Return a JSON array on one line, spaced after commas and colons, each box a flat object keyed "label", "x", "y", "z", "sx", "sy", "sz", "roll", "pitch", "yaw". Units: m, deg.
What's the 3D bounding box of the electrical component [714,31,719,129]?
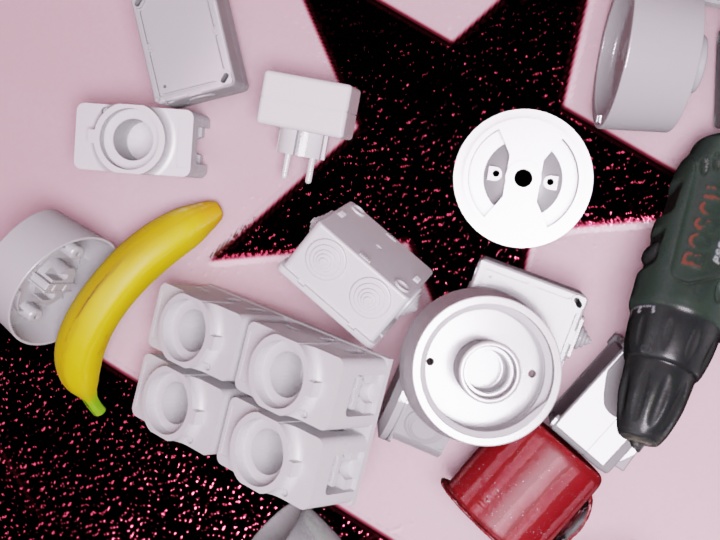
[{"label": "electrical component", "x": 0.281, "y": -0.133, "z": 0.725, "sx": 0.057, "sy": 0.113, "sz": 0.078, "roll": 1, "pitch": 94, "yaw": 4}]

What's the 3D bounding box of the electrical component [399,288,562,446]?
[{"label": "electrical component", "x": 0.082, "y": 0.066, "z": 0.717, "sx": 0.108, "sy": 0.060, "sz": 0.108, "roll": 0, "pitch": 89, "yaw": -2}]

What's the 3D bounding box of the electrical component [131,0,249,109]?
[{"label": "electrical component", "x": -0.126, "y": -0.173, "z": 0.800, "sx": 0.062, "sy": 0.061, "sz": 0.096, "roll": -13, "pitch": 92, "yaw": 8}]

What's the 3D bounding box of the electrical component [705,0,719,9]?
[{"label": "electrical component", "x": 0.236, "y": -0.231, "z": 0.730, "sx": 0.108, "sy": 0.108, "sz": 0.060, "roll": 31, "pitch": 91, "yaw": 4}]

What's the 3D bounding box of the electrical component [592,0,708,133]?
[{"label": "electrical component", "x": 0.203, "y": -0.146, "z": 0.739, "sx": 0.060, "sy": 0.108, "sz": 0.108, "roll": 9, "pitch": 95, "yaw": 1}]

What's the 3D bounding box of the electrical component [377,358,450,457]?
[{"label": "electrical component", "x": 0.048, "y": 0.093, "z": 0.787, "sx": 0.051, "sy": 0.080, "sz": 0.080, "roll": 23, "pitch": 96, "yaw": 0}]

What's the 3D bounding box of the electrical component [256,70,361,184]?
[{"label": "electrical component", "x": -0.041, "y": -0.104, "z": 0.802, "sx": 0.066, "sy": 0.047, "sz": 0.076, "roll": 12, "pitch": 97, "yaw": 7}]

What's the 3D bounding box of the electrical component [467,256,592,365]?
[{"label": "electrical component", "x": 0.122, "y": 0.034, "z": 0.782, "sx": 0.096, "sy": 0.061, "sz": 0.061, "roll": 20, "pitch": 96, "yaw": 5}]

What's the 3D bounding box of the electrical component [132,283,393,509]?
[{"label": "electrical component", "x": -0.078, "y": 0.084, "z": 0.765, "sx": 0.186, "sy": 0.060, "sz": 0.105, "roll": 19, "pitch": 98, "yaw": 38}]

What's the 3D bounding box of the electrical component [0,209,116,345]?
[{"label": "electrical component", "x": -0.236, "y": 0.005, "z": 0.811, "sx": 0.064, "sy": 0.099, "sz": 0.099, "roll": 36, "pitch": 97, "yaw": 10}]

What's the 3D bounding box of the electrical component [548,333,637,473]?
[{"label": "electrical component", "x": 0.189, "y": 0.092, "z": 0.777, "sx": 0.061, "sy": 0.062, "sz": 0.096, "roll": 41, "pitch": 98, "yaw": 3}]

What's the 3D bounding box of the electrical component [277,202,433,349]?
[{"label": "electrical component", "x": 0.000, "y": 0.000, "z": 0.778, "sx": 0.100, "sy": 0.100, "sz": 0.048, "roll": 41, "pitch": 111, "yaw": 3}]

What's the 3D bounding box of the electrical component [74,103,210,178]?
[{"label": "electrical component", "x": -0.165, "y": -0.097, "z": 0.813, "sx": 0.089, "sy": 0.056, "sz": 0.050, "roll": 5, "pitch": 94, "yaw": 7}]
